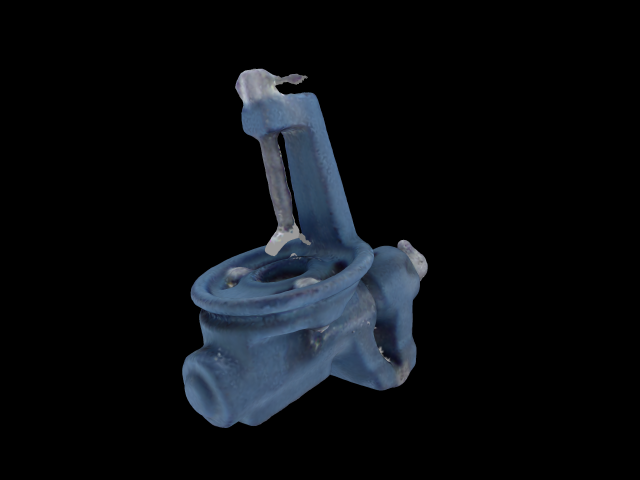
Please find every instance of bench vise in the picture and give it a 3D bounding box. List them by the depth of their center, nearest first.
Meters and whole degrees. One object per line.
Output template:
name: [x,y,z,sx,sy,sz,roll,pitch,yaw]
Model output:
bench vise: [-0.007,0.001,0.406,0.121,0.220,0.208,2,5,29]
